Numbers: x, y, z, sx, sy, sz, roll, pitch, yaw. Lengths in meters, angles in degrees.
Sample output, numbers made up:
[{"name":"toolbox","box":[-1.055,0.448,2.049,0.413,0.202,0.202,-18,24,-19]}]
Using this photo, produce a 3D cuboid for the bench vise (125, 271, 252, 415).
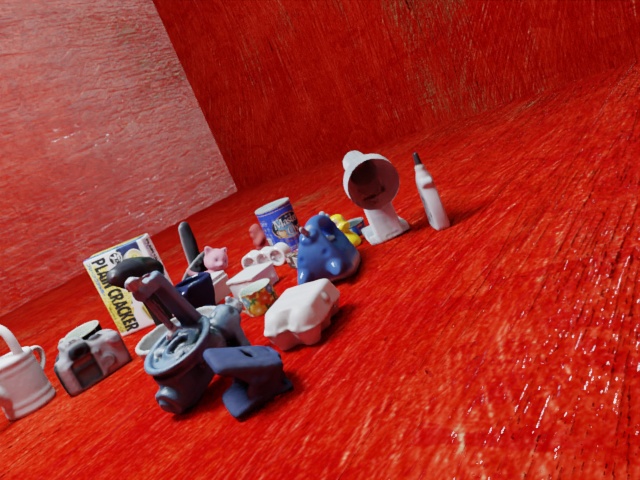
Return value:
[{"name":"bench vise","box":[-0.216,0.134,0.912,0.121,0.220,0.208,-18,14,21]}]

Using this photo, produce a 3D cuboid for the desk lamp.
[{"name":"desk lamp","box":[0.119,-0.101,1.315,0.118,0.214,0.203,-23,13,-3]}]

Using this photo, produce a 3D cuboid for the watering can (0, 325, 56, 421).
[{"name":"watering can","box":[-0.635,0.263,1.166,0.101,0.194,0.173,-23,13,1]}]

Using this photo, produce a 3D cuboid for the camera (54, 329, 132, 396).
[{"name":"camera","box":[-0.502,0.246,1.217,0.143,0.101,0.136,-33,16,-37]}]

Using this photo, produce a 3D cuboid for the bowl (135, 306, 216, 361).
[{"name":"bowl","box":[-0.247,0.193,1.056,0.167,0.075,0.167,-22,13,5]}]

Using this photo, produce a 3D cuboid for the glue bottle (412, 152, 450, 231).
[{"name":"glue bottle","box":[0.233,-0.108,1.236,0.037,0.173,0.078,-22,13,3]}]

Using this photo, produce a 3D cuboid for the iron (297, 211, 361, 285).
[{"name":"iron","box":[0.011,0.004,1.230,0.118,0.141,0.258,-19,13,17]}]

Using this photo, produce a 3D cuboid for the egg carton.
[{"name":"egg carton","box":[-0.027,0.123,0.970,0.107,0.069,0.150,-17,14,24]}]

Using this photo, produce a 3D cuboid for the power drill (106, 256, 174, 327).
[{"name":"power drill","box":[-0.364,0.127,1.221,0.075,0.208,0.229,-23,13,1]}]

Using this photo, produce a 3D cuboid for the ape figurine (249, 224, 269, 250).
[{"name":"ape figurine","box":[-0.182,-0.005,1.718,0.076,0.092,0.078,-20,13,11]}]

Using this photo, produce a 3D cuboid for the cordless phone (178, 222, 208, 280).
[{"name":"cordless phone","box":[-0.370,0.047,1.616,0.094,0.185,0.147,-21,13,7]}]

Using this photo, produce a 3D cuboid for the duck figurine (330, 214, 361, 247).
[{"name":"duck figurine","box":[0.047,-0.021,1.402,0.078,0.086,0.104,-29,14,-27]}]

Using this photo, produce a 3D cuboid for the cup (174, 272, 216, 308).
[{"name":"cup","box":[-0.276,0.135,1.296,0.091,0.095,0.118,-21,13,9]}]

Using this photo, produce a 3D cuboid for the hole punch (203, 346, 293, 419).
[{"name":"hole punch","box":[-0.104,0.182,0.814,0.101,0.091,0.108,-27,13,-19]}]

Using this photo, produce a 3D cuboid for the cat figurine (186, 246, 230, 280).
[{"name":"cat figurine","box":[-0.291,0.075,1.520,0.128,0.118,0.067,-26,13,-15]}]
